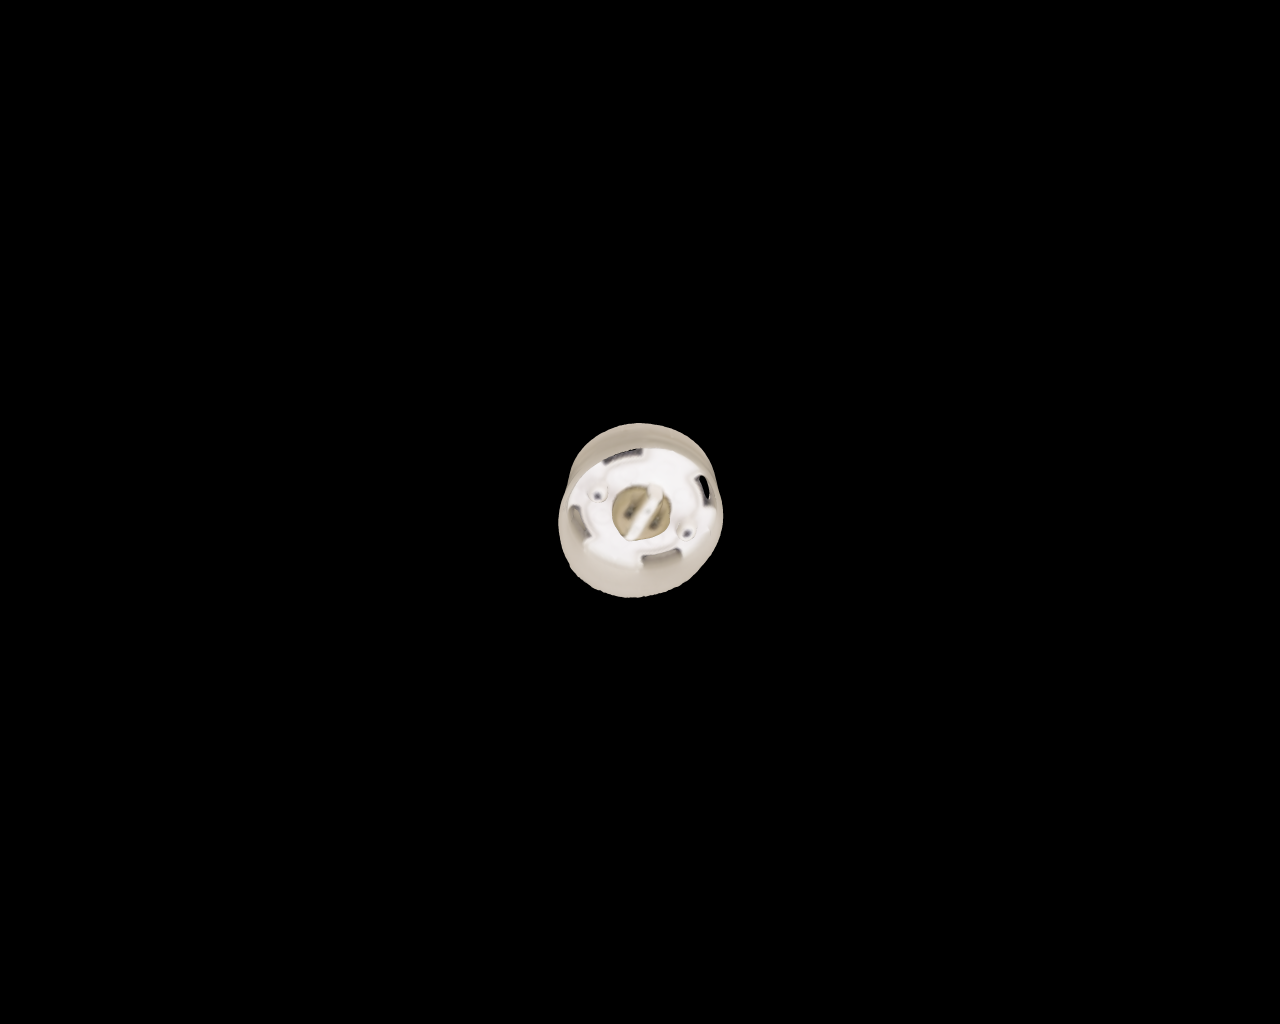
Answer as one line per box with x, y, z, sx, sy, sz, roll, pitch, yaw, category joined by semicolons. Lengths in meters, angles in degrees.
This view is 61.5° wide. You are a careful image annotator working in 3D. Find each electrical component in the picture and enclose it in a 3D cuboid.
0.001;-0.003;0.650;0.099;0.099;0.064;0;36;0;electrical component
